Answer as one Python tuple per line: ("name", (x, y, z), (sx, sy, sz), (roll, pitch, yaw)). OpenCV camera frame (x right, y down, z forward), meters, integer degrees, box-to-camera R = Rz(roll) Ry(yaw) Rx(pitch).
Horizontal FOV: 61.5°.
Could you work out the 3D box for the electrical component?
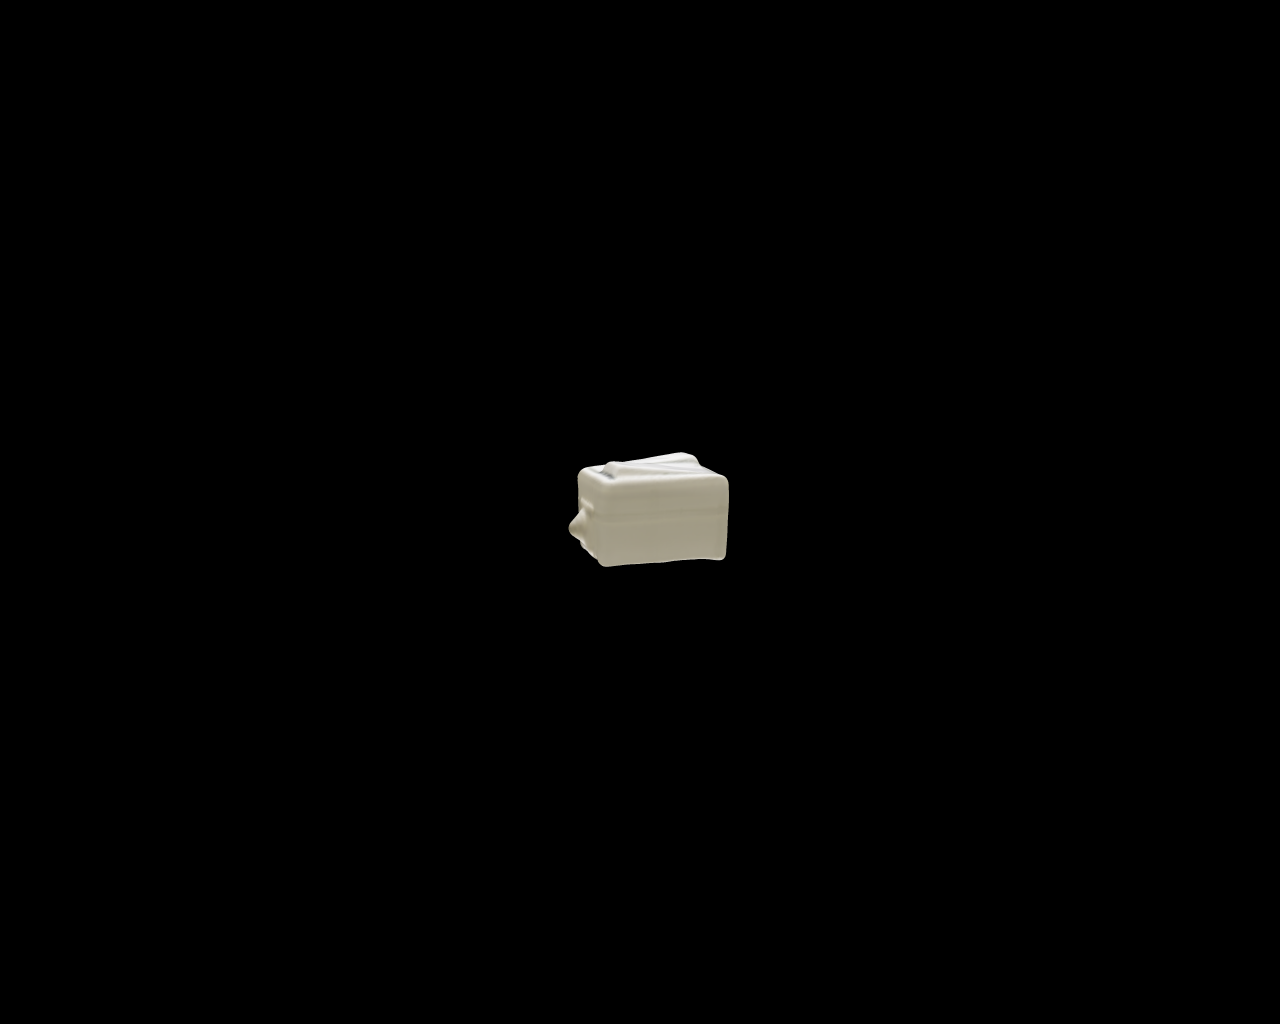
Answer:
("electrical component", (0.001, -0.003, 0.650), (0.096, 0.061, 0.062), (-3, 12, -16))
